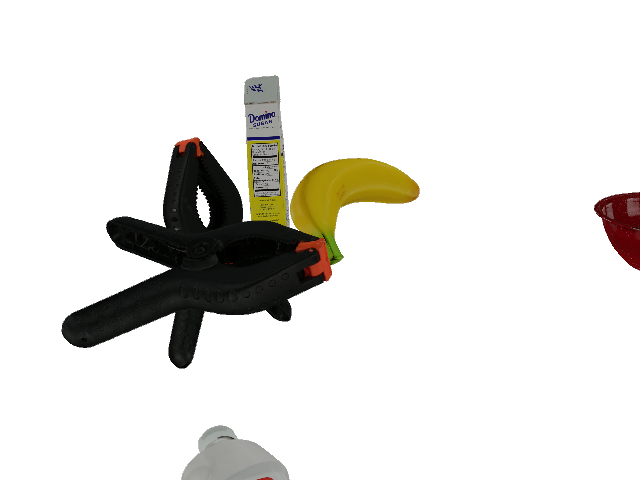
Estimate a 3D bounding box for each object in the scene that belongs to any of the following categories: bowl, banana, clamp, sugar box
[{"bbox_3d":[0.349,-0.002,1.044,0.162,0.055,0.162,0,17,0],"label":"bowl"},{"bbox_3d":[0.023,-0.034,0.858,0.037,0.069,0.197,-34,1,31],"label":"banana"},{"bbox_3d":[-0.097,0.005,1.030,0.036,0.210,0.164,-8,1,38],"label":"clamp"},{"bbox_3d":[-0.082,0.026,0.686,0.172,0.039,0.120,-2,43,20],"label":"clamp"},{"bbox_3d":[-0.063,-0.092,1.230,0.048,0.176,0.093,-5,26,-1],"label":"sugar box"}]

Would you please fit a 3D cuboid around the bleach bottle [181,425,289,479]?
[{"bbox_3d":[-0.052,0.217,0.718,0.102,0.068,0.251,-11,32,-13],"label":"bleach bottle"}]
